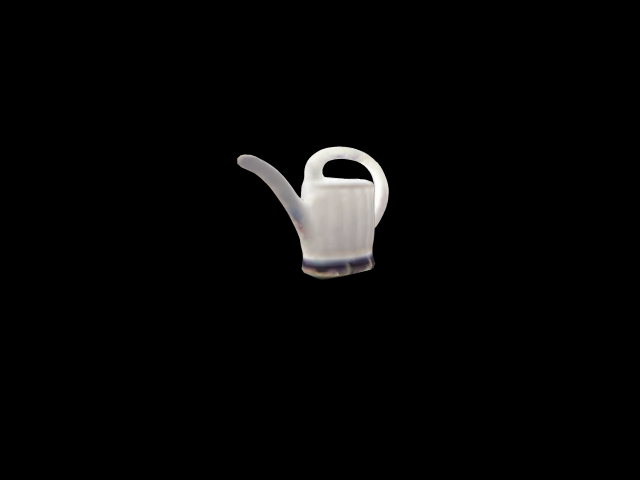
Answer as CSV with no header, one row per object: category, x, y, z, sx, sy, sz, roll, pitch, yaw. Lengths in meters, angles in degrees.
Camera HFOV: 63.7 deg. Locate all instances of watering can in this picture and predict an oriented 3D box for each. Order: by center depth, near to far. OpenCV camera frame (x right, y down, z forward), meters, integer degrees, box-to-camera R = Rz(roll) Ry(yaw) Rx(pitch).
watering can,0.003,-0.043,0.850,0.104,0.223,0.349,5,8,43
